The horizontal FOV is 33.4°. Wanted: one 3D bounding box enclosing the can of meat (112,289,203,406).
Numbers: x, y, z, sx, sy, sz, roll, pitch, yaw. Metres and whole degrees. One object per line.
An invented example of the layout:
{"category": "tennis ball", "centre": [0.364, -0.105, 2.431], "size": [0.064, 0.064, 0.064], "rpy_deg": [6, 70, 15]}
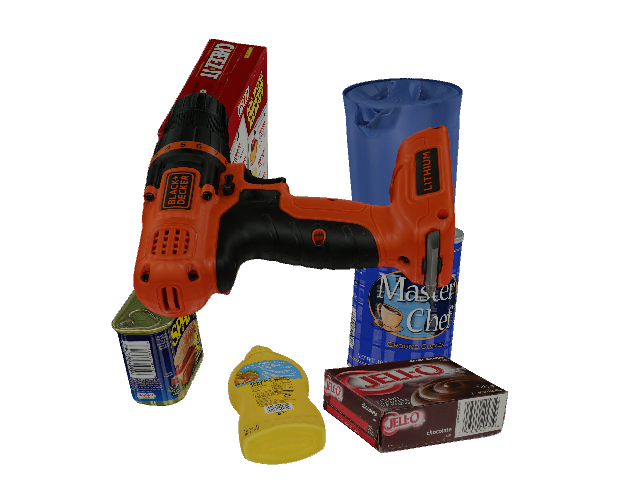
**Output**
{"category": "can of meat", "centre": [-0.148, 0.094, 0.999], "size": [0.057, 0.084, 0.102], "rpy_deg": [-1, 25, 12]}

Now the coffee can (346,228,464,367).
{"category": "coffee can", "centre": [0.081, 0.056, 1.036], "size": [0.103, 0.140, 0.103], "rpy_deg": [4, 11, -1]}

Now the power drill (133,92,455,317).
{"category": "power drill", "centre": [-0.014, -0.030, 0.652], "size": [0.187, 0.057, 0.184], "rpy_deg": [-2, 45, 4]}

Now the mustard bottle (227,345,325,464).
{"category": "mustard bottle", "centre": [-0.059, 0.183, 1.261], "size": [0.096, 0.058, 0.192], "rpy_deg": [-8, 29, -10]}

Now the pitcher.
{"category": "pitcher", "centre": [0.102, -0.063, 1.234], "size": [0.149, 0.243, 0.145], "rpy_deg": [-6, 22, -9]}

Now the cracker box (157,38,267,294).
{"category": "cracker box", "centre": [-0.108, -0.076, 1.120], "size": [0.072, 0.214, 0.164], "rpy_deg": [10, 47, 9]}

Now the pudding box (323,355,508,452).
{"category": "pudding box", "centre": [0.071, 0.122, 0.813], "size": [0.113, 0.039, 0.090], "rpy_deg": [-1, 14, -28]}
